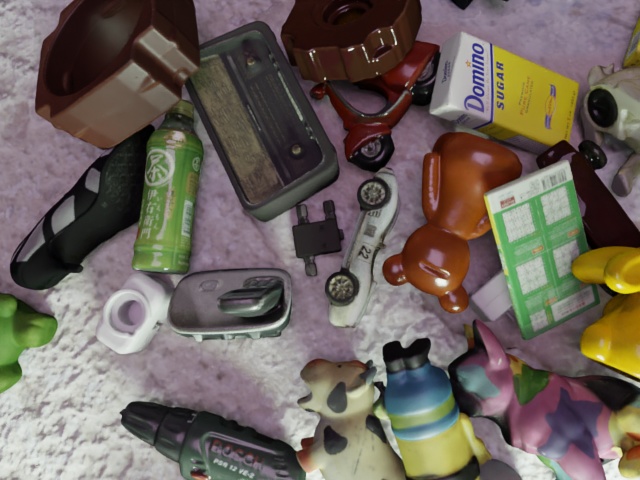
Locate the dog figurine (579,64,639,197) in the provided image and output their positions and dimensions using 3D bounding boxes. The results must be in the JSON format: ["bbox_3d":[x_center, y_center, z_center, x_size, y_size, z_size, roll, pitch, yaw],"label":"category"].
[{"bbox_3d":[0.430,-0.156,0.637,0.191,0.121,0.172,-24,95,-8],"label":"dog figurine"}]

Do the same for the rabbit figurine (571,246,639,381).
[{"bbox_3d":[0.354,0.064,0.578,0.162,0.122,0.173,29,91,-3],"label":"rabbit figurine"}]

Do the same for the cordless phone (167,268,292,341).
[{"bbox_3d":[-0.108,0.074,0.596,0.147,0.184,0.088,-2,85,4],"label":"cordless phone"}]

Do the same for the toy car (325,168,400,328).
[{"bbox_3d":[0.055,0.009,0.649,0.056,0.073,0.201,19,83,11],"label":"toy car"}]

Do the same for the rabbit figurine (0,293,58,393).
[{"bbox_3d":[-0.419,0.096,0.622,0.159,0.170,0.121,44,87,8],"label":"rabbit figurine"}]

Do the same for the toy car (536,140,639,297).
[{"bbox_3d":[0.331,-0.027,0.640,0.089,0.053,0.202,-37,87,10],"label":"toy car"}]

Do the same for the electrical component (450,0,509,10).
[{"bbox_3d":[0.204,-0.348,0.706,0.119,0.047,0.075,36,86,8],"label":"electrical component"}]

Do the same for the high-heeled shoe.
[{"bbox_3d":[-0.307,-0.046,0.703,0.145,0.086,0.249,3,60,35],"label":"high-heeled shoe"}]

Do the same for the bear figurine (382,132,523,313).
[{"bbox_3d":[0.160,-0.024,0.640,0.120,0.132,0.195,22,101,9],"label":"bear figurine"}]

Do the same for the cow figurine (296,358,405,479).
[{"bbox_3d":[0.040,0.223,0.611,0.127,0.085,0.195,-33,83,-2],"label":"cow figurine"}]

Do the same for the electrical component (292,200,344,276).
[{"bbox_3d":[-0.001,-0.002,0.681,0.063,0.021,0.094,-8,80,3],"label":"electrical component"}]

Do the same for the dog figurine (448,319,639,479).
[{"bbox_3d":[0.251,0.168,0.595,0.191,0.108,0.219,-35,78,-1],"label":"dog figurine"}]

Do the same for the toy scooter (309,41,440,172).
[{"bbox_3d":[0.067,-0.188,0.680,0.135,0.075,0.184,36,89,12],"label":"toy scooter"}]

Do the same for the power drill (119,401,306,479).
[{"bbox_3d":[-0.139,0.307,0.621,0.232,0.086,0.207,9,75,3],"label":"power drill"}]

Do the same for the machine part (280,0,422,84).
[{"bbox_3d":[0.038,-0.270,0.664,0.179,0.056,0.179,-10,55,15],"label":"machine part"}]

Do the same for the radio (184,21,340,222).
[{"bbox_3d":[-0.075,-0.151,0.683,0.131,0.073,0.229,-27,81,0],"label":"radio"}]

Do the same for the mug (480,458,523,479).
[{"bbox_3d":[0.183,0.293,0.578,0.110,0.107,0.081,-23,79,-2],"label":"mug"}]

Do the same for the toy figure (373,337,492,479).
[{"bbox_3d":[0.110,0.197,0.561,0.089,0.082,0.180,-28,102,-41],"label":"toy figure"}]

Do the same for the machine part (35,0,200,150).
[{"bbox_3d":[-0.247,-0.226,0.660,0.201,0.087,0.201,-26,57,22],"label":"machine part"}]
